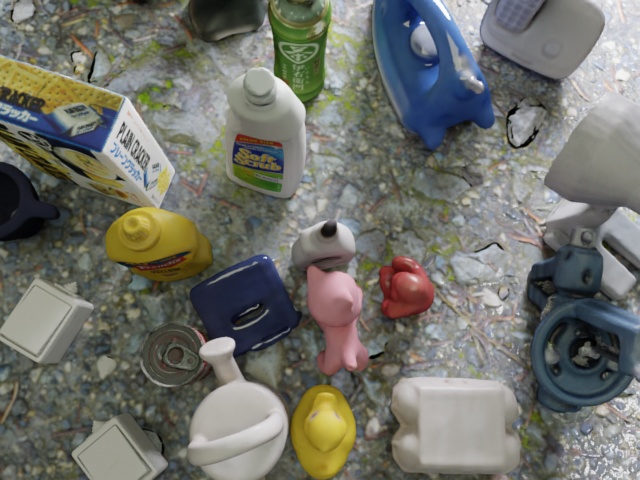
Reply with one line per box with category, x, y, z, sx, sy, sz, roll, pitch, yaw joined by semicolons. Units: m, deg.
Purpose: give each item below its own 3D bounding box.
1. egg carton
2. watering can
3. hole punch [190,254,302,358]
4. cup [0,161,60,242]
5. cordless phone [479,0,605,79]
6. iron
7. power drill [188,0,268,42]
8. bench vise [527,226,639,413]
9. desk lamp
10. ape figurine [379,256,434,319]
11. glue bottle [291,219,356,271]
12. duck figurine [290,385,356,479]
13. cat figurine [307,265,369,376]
egg carton;0.156;0.214;0.663;0.150;0.069;0.107;1;78;-2
watering can;-0.087;0.192;0.594;0.101;0.194;0.173;-37;82;-9
hole punch;-0.084;0.080;0.671;0.109;0.091;0.101;-27;80;-7
cup;-0.356;-0.034;0.682;0.117;0.095;0.092;9;78;0
cordless phone;0.296;-0.298;0.718;0.147;0.185;0.094;27;78;4
iron;0.135;-0.255;0.724;0.118;0.141;0.258;-23;80;-7
power drill;-0.131;-0.336;0.696;0.229;0.208;0.075;-19;79;-6
bench vise;0.284;0.085;0.619;0.121;0.220;0.207;-12;79;-4
desk lamp;0.342;-0.046;0.652;0.203;0.213;0.118;42;80;7
ape figurine;0.103;0.058;0.682;0.076;0.092;0.078;32;79;5
glue bottle;0.006;0.002;0.649;0.078;0.173;0.037;-13;79;-5
duck figurine;0.005;0.219;0.648;0.077;0.086;0.104;3;78;-1
cat figurine;0.021;0.091;0.659;0.067;0.118;0.128;-12;79;-4
